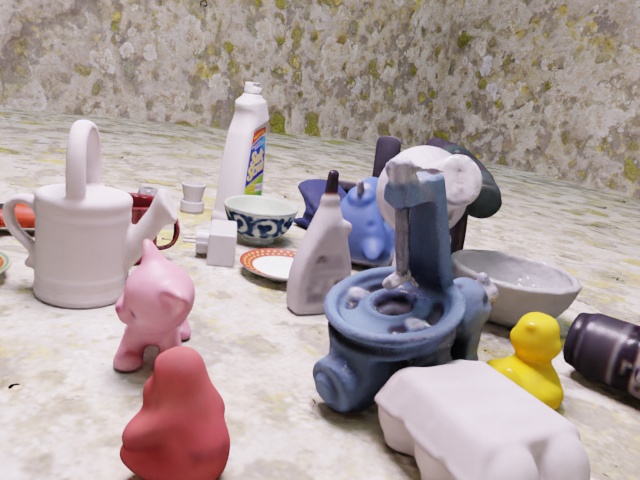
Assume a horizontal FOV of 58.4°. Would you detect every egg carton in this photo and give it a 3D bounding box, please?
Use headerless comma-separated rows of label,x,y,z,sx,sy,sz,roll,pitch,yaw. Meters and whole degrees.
egg carton,0.114,0.145,0.416,0.107,0.069,0.149,0,17,-29

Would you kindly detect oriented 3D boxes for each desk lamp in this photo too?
desk lamp,0.134,-0.006,0.702,0.118,0.213,0.203,7,15,-6

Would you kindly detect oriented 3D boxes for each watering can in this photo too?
watering can,-0.250,-0.033,0.630,0.173,0.194,0.100,-1,17,-30

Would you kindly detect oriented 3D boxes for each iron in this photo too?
iron,0.081,-0.043,0.949,0.118,0.141,0.259,12,16,14

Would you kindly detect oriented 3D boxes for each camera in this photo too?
camera,0.338,0.113,0.594,0.136,0.101,0.144,21,19,38

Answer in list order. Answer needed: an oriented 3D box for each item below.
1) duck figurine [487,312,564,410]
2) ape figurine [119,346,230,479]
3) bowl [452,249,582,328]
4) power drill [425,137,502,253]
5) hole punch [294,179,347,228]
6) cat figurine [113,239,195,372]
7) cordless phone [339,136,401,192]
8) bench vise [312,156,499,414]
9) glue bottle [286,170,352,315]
duck figurine,0.200,0.112,0.549,0.077,0.086,0.105,21,19,39
ape figurine,-0.093,0.112,0.379,0.078,0.092,0.075,-6,21,-42
bowl,0.247,0.070,0.751,0.167,0.075,0.167,8,15,-2
power drill,0.196,-0.044,0.885,0.076,0.208,0.229,5,16,-13
hole punch,0.018,-0.063,1.082,0.109,0.091,0.100,-6,21,-42
cat figurine,-0.147,0.053,0.518,0.067,0.118,0.127,4,16,-14
cordless phone,0.094,-0.129,1.187,0.147,0.185,0.094,10,15,7
bench vise,0.086,0.033,0.521,0.121,0.220,0.208,17,18,30
glue bottle,0.006,0.002,0.680,0.078,0.173,0.037,-1,18,-30
